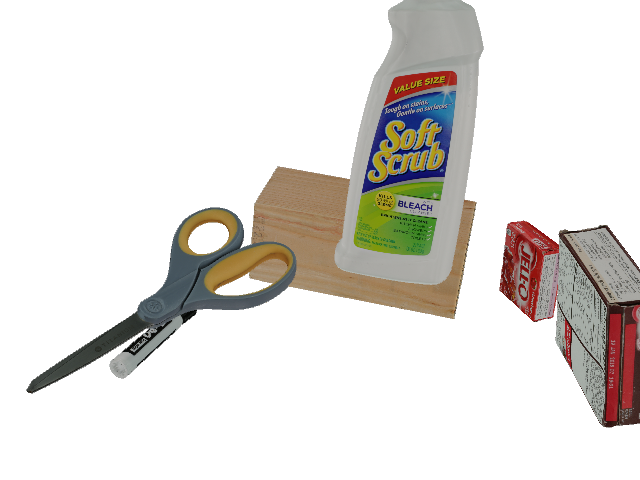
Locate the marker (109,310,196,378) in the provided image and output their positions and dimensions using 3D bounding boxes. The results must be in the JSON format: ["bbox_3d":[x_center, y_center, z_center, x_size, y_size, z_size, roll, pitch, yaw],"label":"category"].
[{"bbox_3d":[-0.147,0.085,0.958,0.020,0.020,0.121,0,24,28],"label":"marker"}]

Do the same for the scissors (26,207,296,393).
[{"bbox_3d":[-0.112,0.031,0.713,0.201,0.096,0.016,-18,-37,-24],"label":"scissors"}]

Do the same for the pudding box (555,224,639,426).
[{"bbox_3d":[0.185,0.053,0.693,0.039,0.090,0.113,-5,25,-4],"label":"pudding box"}]

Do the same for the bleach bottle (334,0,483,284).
[{"bbox_3d":[0.072,-0.094,0.857,0.103,0.251,0.068,9,22,13],"label":"bleach bottle"}]

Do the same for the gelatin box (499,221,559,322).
[{"bbox_3d":[0.231,0.033,1.175,0.030,0.089,0.073,-9,30,-21],"label":"gelatin box"}]

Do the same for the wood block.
[{"bbox_3d":[0.042,0.001,1.060,0.206,0.090,0.090,11,30,9],"label":"wood block"}]
